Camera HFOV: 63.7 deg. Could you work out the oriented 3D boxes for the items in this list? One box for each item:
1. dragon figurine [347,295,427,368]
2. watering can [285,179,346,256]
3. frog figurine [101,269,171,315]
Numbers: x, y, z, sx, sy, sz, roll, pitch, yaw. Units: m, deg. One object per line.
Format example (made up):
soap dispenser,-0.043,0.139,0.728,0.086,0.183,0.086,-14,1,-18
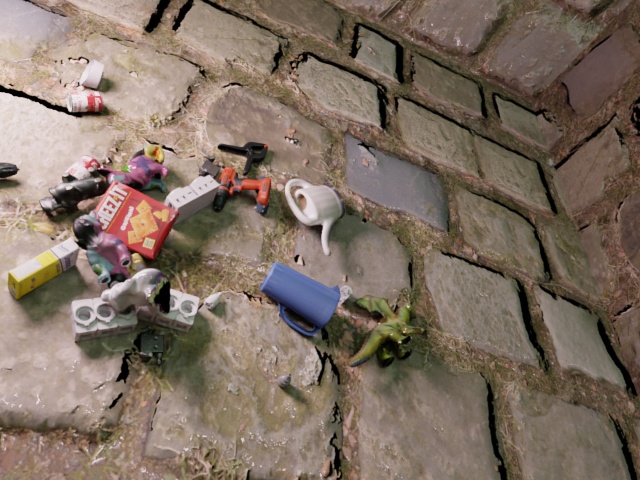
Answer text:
dragon figurine,0.202,0.291,1.757,0.412,0.119,0.247,-5,41,-37
watering can,0.006,-0.097,1.924,0.226,0.102,0.352,-14,62,-40
frog figurine,-0.479,0.131,1.349,0.159,0.136,0.123,8,84,12
